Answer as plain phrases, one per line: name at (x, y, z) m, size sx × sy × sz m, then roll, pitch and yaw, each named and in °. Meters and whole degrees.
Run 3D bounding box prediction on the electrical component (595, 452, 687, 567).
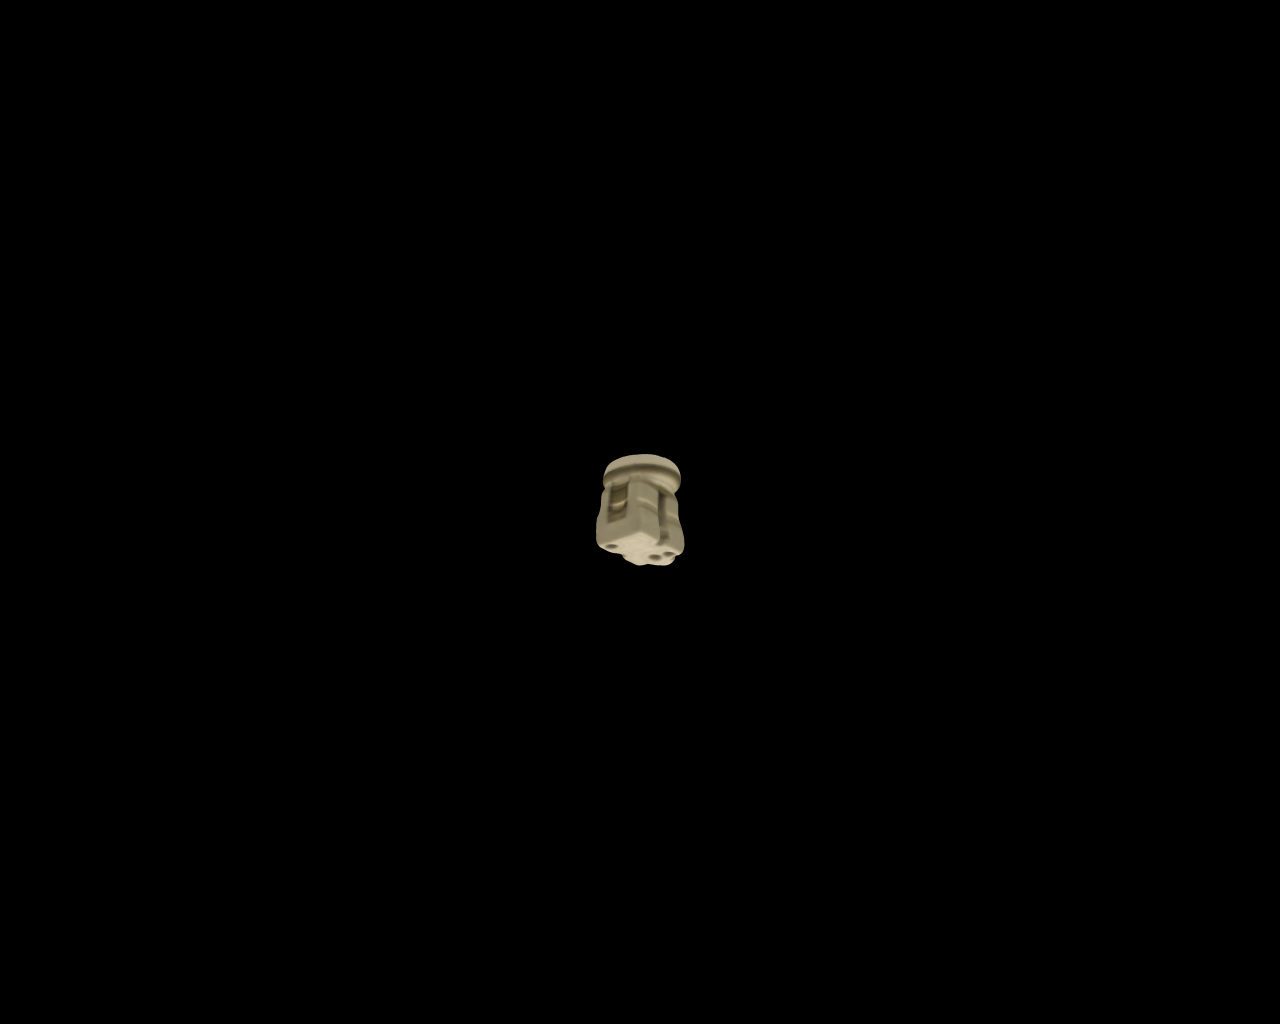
electrical component at (0.001, -0.003, 0.650) m, size 0.048 × 0.055 × 0.066 m, roll -17°, pitch -29°, yaw 32°
